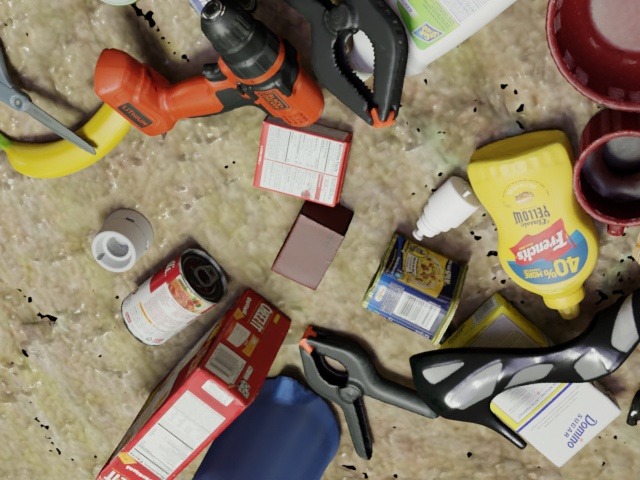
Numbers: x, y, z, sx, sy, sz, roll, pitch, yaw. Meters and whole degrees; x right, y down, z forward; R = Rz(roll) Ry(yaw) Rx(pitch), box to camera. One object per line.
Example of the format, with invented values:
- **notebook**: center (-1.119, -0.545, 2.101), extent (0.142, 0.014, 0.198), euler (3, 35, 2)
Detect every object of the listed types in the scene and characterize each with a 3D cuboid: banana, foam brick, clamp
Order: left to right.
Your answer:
- **banana**: center (-0.253, -0.107, 1.100), extent (0.198, 0.037, 0.069), euler (-18, 114, 23)
- **foam brick**: center (-0.007, 0.001, 1.090), extent (0.053, 0.051, 0.078), euler (27, 122, -3)
- **clamp**: center (0.014, -0.197, 0.939), extent (0.165, 0.036, 0.210), euler (-11, 95, 35)
- **clamp**: center (0.035, 0.170, 1.180), extent (0.171, 0.039, 0.120), euler (40, 115, -3)

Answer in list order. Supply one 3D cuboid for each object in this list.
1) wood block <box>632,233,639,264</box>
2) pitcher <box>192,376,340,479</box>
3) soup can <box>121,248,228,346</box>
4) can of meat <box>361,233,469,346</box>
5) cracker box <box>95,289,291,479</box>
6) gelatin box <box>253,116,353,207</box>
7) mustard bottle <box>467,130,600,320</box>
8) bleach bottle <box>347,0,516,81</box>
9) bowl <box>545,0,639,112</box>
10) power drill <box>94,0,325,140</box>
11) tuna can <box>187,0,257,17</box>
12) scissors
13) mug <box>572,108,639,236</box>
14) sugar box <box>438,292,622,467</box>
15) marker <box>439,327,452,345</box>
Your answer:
- **wood block**: center (0.391, 0.003, 0.917), extent (0.205, 0.091, 0.090), euler (1, 123, -18)
- **pitcher**: center (-0.075, 0.274, 1.147), extent (0.145, 0.242, 0.149), euler (-29, 103, 29)
- **soup can**: center (-0.158, 0.063, 1.153), extent (0.102, 0.068, 0.068), euler (-35, 105, 29)
- **can of meat**: center (0.094, 0.046, 1.061), extent (0.084, 0.102, 0.057), euler (26, 121, 2)
- **cracker box**: center (-0.135, 0.174, 1.153), extent (0.072, 0.164, 0.214), euler (39, 120, -6)
- **gelatin box**: center (-0.017, -0.080, 1.060), extent (0.089, 0.030, 0.073), euler (15, 120, 7)
- **mustard bottle**: center (0.215, -0.006, 1.025), extent (0.096, 0.058, 0.191), euler (-13, 115, 23)
- **bleach bottle**: center (0.109, -0.225, 0.929), extent (0.251, 0.068, 0.102), euler (-35, 97, 32)
- **bowl**: center (0.274, -0.194, 0.906), extent (0.162, 0.055, 0.162), euler (6, 120, 11)
- **power drill**: center (-0.110, -0.151, 0.976), extent (0.188, 0.057, 0.184), euler (-2, 156, 27)
- **tuna can**: center (-0.093, -0.233, 0.960), extent (0.034, 0.086, 0.086), euler (-24, 110, 22)
- **scissors**: center (-0.306, -0.161, 1.078), extent (0.202, 0.016, 0.096), euler (20, 116, 14)
- **mug**: center (0.275, -0.060, 0.965), extent (0.093, 0.081, 0.117), euler (4, 119, 12)
- **sugar box**: center (0.216, 0.146, 1.108), extent (0.176, 0.048, 0.093), euler (41, 105, -13)
- **marker**: center (0.154, 0.139, 1.144), extent (0.020, 0.020, 0.121), euler (-22, 111, 24)
